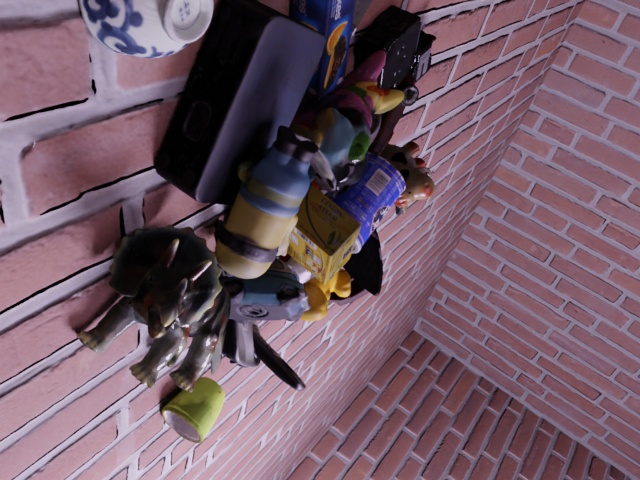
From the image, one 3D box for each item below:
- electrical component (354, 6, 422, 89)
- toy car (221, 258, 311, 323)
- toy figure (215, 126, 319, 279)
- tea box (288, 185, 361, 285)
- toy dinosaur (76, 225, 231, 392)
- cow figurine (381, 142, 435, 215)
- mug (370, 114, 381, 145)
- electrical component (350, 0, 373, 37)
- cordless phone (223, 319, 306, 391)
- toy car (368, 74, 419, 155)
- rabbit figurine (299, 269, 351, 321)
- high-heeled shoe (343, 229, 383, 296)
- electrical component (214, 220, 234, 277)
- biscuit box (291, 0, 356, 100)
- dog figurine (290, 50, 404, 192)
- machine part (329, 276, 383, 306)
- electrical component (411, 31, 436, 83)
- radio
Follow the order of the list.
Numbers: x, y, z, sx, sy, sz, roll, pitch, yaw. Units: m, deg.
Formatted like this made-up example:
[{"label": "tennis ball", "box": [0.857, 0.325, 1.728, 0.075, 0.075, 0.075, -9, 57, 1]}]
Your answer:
[{"label": "electrical component", "box": [0.113, -0.308, 0.879, 0.134, 0.058, 0.114, -47, 160, -25]}, {"label": "toy car", "box": [-0.097, 0.075, 0.892, 0.109, 0.162, 0.103, 77, 11, -59]}, {"label": "toy figure", "box": [-0.067, -0.039, 0.625, 0.180, 0.082, 0.089, -61, 164, 24]}, {"label": "tea box", "box": [-0.002, -0.002, 0.816, 0.068, 0.098, 0.169, -47, 171, -14]}, {"label": "toy dinosaur", "box": [-0.183, 0.098, 0.742, 0.192, 0.131, 0.404, -54, 166, -7]}, {"label": "cow figurine", "box": [0.141, -0.128, 1.033, 0.127, 0.195, 0.085, -47, 134, -11]}, {"label": "mug", "box": [0.058, -0.180, 0.916, 0.109, 0.081, 0.107, -60, 170, -3]}, {"label": "electrical component", "box": [0.048, -0.319, 0.723, 0.102, 0.045, 0.078, -58, 159, 3]}, {"label": "cordless phone", "box": [-0.109, 0.211, 0.975, 0.089, 0.184, 0.146, -49, 160, -8]}, {"label": "toy car", "box": [0.117, -0.210, 0.986, 0.053, 0.089, 0.202, 12, 113, -31]}, {"label": "rabbit figurine", "box": [-0.025, 0.085, 1.023, 0.173, 0.162, 0.121, -83, 169, -56]}, {"label": "high-heeled shoe", "box": [0.082, -0.010, 1.048, 0.086, 0.248, 0.145, -21, 168, 21]}, {"label": "electrical component", "box": [-0.135, 0.020, 0.766, 0.021, 0.094, 0.063, -11, 143, -13]}, {"label": "biscuit box", "box": [0.003, -0.277, 0.660, 0.063, 0.059, 0.202, -44, 157, -32]}, {"label": "dog figurine", "box": [0.048, -0.179, 0.771, 0.219, 0.192, 0.108, -44, 119, -15]}, {"label": "machine part", "box": [0.047, 0.065, 1.169, 0.179, 0.056, 0.179, -8, 130, -10]}, {"label": "electrical component", "box": [0.170, -0.322, 1.006, 0.075, 0.048, 0.119, -43, 155, -31]}, {"label": "radio", "box": [-0.091, -0.152, 0.619, 0.131, 0.073, 0.229, -9, 128, -64]}]
